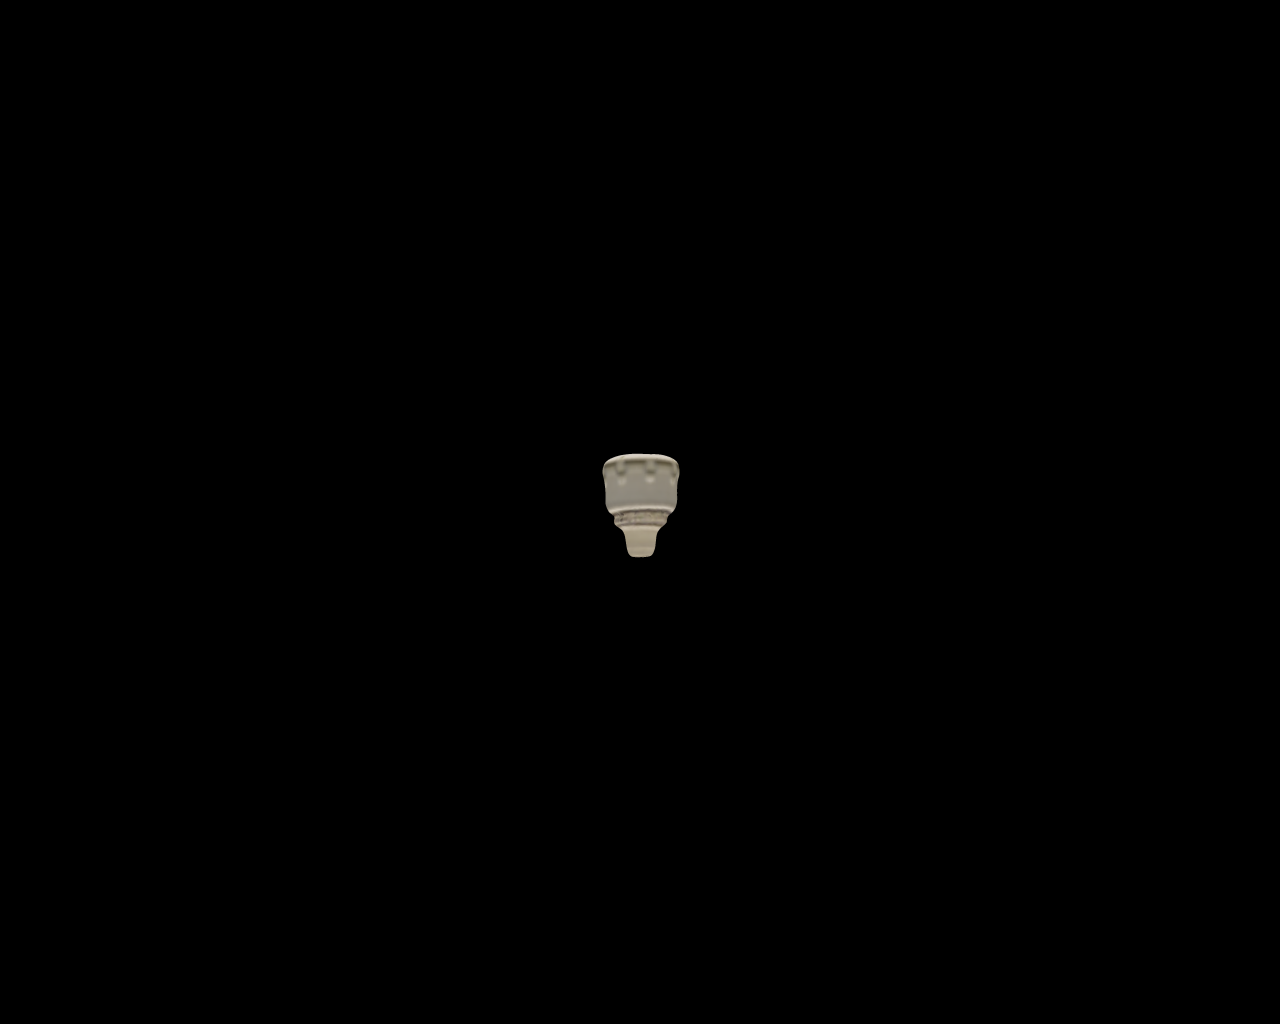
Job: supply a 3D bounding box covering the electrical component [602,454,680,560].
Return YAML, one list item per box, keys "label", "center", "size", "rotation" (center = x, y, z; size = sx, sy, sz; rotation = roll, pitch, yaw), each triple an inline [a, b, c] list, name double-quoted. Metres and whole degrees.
- label: "electrical component"
  center: [0.001, -0.003, 0.650]
  size: [0.048, 0.062, 0.048]
  rotation: [0, -8, 0]
